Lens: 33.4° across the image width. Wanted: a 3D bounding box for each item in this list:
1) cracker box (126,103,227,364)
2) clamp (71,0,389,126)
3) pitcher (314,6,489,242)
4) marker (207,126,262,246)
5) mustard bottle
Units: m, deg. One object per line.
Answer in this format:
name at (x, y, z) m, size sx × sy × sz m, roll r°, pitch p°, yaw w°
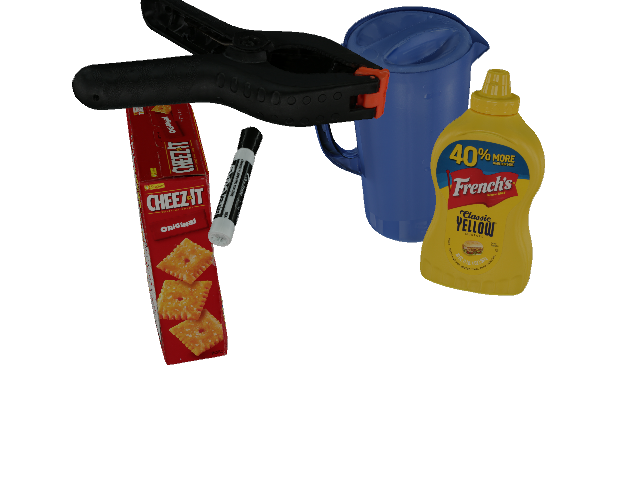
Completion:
cracker box at (-0.143, -0.010, 1.068) m, size 0.072 × 0.214 × 0.164 m, roll -8°, pitch 34°, yaw -10°
clamp at (-0.051, -0.094, 0.604) m, size 0.172 × 0.039 × 0.120 m, roll 15°, pitch 45°, yaw 16°
pitcher at (0.087, -0.118, 1.156) m, size 0.149 × 0.243 × 0.144 m, roll 23°, pitch 48°, yaw 29°
marker at (-0.068, -0.047, 0.871) m, size 0.020 × 0.121 × 0.020 m, roll 8°, pitch -38°, yaw 6°
mustard bottle at (0.142, -0.052, 0.919) m, size 0.096 × 0.192 × 0.058 m, roll 11°, pitch 22°, yaw 18°
